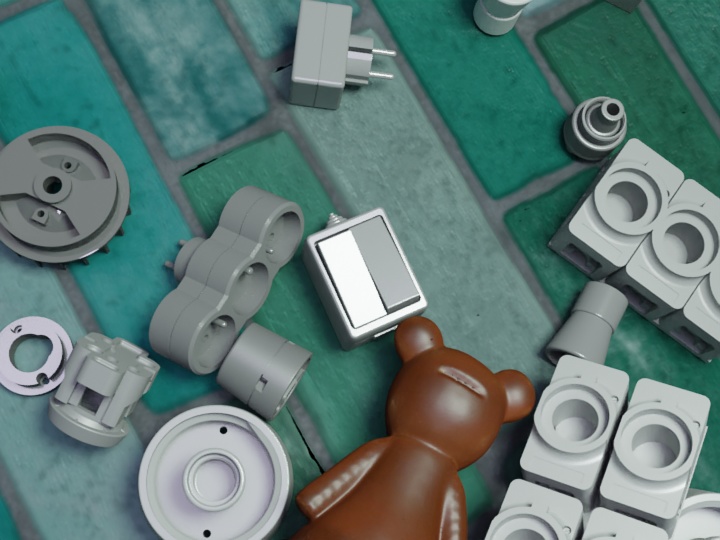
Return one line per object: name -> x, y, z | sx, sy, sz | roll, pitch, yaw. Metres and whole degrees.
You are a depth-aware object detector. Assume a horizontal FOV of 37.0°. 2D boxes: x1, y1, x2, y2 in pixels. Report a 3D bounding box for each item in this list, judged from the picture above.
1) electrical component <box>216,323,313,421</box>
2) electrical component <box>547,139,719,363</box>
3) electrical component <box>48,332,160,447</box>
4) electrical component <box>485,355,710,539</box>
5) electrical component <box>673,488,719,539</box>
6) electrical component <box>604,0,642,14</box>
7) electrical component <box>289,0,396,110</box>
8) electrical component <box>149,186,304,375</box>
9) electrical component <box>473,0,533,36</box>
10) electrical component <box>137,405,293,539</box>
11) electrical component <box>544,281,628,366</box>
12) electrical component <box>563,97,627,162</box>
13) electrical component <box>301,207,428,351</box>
electrical component -> -0.067, 0.069, 0.745 | 0.047, 0.055, 0.055 | 31, 76, 5
electrical component -> 0.230, -0.015, 0.793 | 0.150, 0.061, 0.089 | 37, 76, 3
electrical component -> -0.174, 0.081, 0.723 | 0.058, 0.078, 0.057 | 27, 97, 0
electrical component -> 0.153, 0.158, 0.711 | 0.105, 0.060, 0.186 | 16, 64, 21
electrical component -> 0.240, 0.205, 0.744 | 0.108, 0.060, 0.108 | 1, 77, -6
electrical component -> 0.200, -0.268, 0.802 | 0.089, 0.150, 0.061 | 26, 77, 0
electrical component -> -0.011, -0.158, 0.806 | 0.077, 0.047, 0.065 | 7, 77, -5
electrical component -> -0.105, 0.000, 0.759 | 0.074, 0.052, 0.138 | 24, 73, 28
electrical component -> 0.109, -0.208, 0.821 | 0.044, 0.065, 0.044 | 1, 76, -6
electrical component -> -0.097, 0.141, 0.721 | 0.108, 0.060, 0.108 | 1, 77, -6
electrical component -> 0.168, 0.041, 0.784 | 0.044, 0.044, 0.065 | 30, 71, 1
electrical component -> 0.180, -0.109, 0.808 | 0.043, 0.062, 0.043 | 1, 77, -6
electrical component -> 0.000, 0.000, 0.764 | 0.062, 0.061, 0.096 | -23, 81, -11
